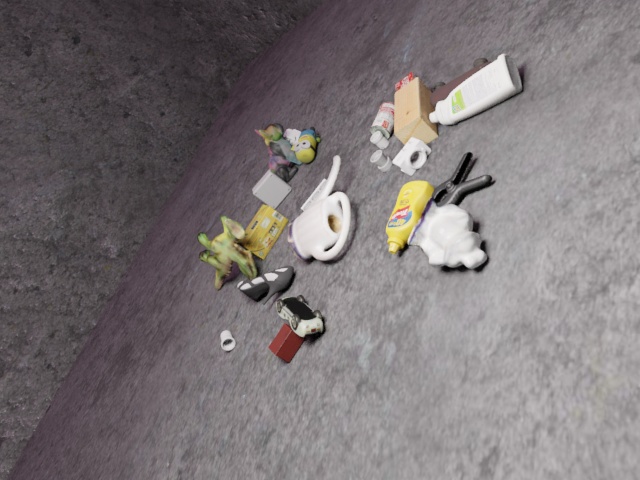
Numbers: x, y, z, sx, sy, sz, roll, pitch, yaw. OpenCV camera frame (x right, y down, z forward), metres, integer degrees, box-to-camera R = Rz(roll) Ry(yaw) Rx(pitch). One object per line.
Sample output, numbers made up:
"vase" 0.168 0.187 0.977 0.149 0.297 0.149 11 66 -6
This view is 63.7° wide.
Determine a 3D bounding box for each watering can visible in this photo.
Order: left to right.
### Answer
"watering can" 0.005 -0.077 1.530 0.221 0.103 0.356 -32 44 34

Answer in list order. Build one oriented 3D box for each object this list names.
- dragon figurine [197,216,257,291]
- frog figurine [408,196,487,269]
"dragon figurine" -0.301 0.075 1.755 0.123 0.400 0.246 -27 46 -31
"frog figurine" 0.281 0.000 1.077 0.161 0.120 0.139 30 73 27
